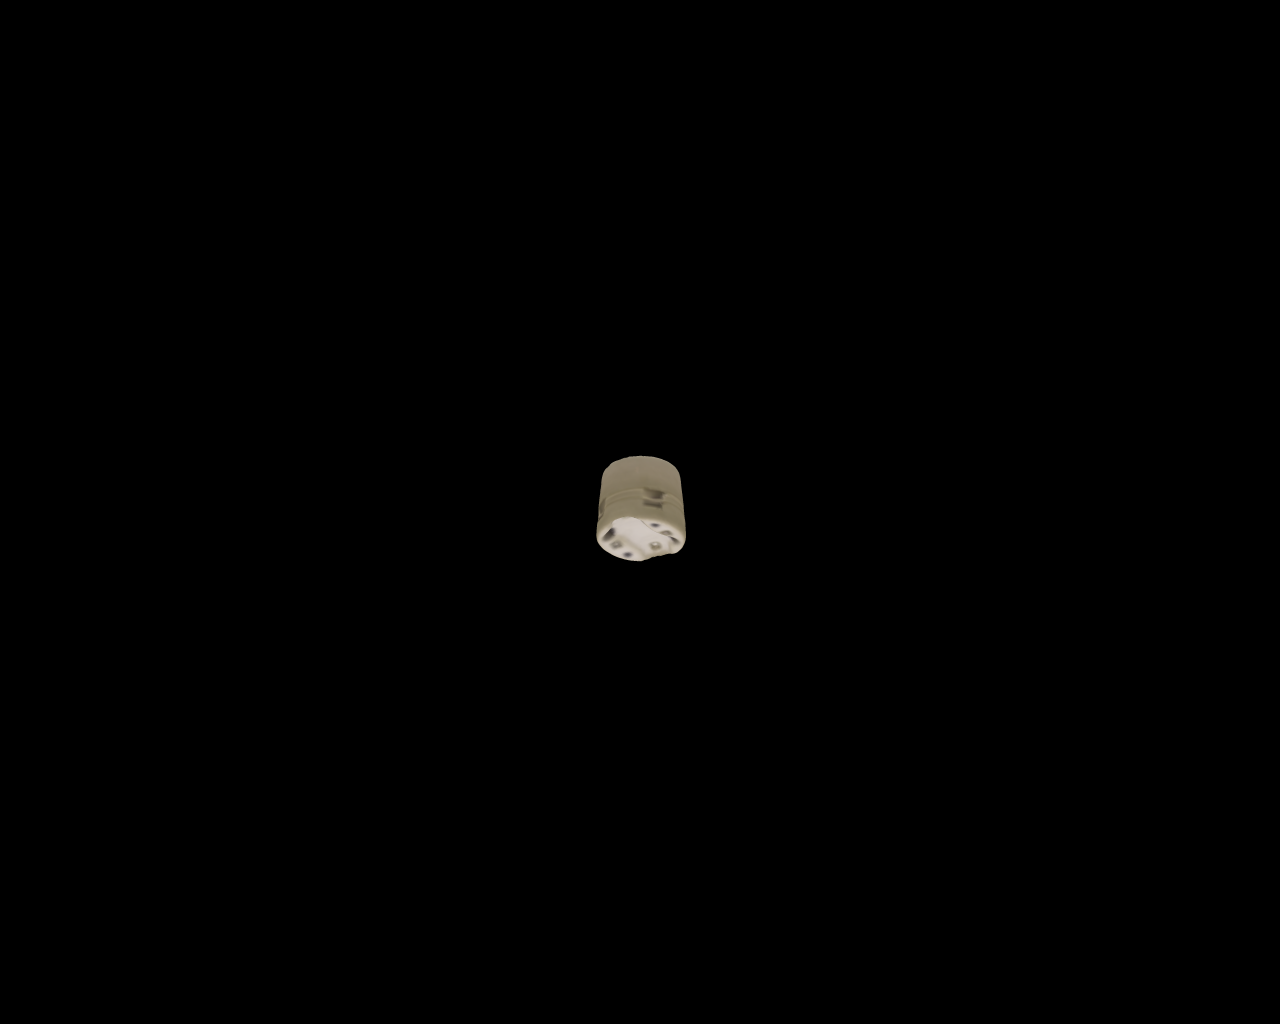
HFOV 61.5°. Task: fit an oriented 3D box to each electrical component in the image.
[{"bbox_3d":[0.001,-0.003,0.650,0.055,0.047,0.055,0,-31,0],"label":"electrical component"}]
